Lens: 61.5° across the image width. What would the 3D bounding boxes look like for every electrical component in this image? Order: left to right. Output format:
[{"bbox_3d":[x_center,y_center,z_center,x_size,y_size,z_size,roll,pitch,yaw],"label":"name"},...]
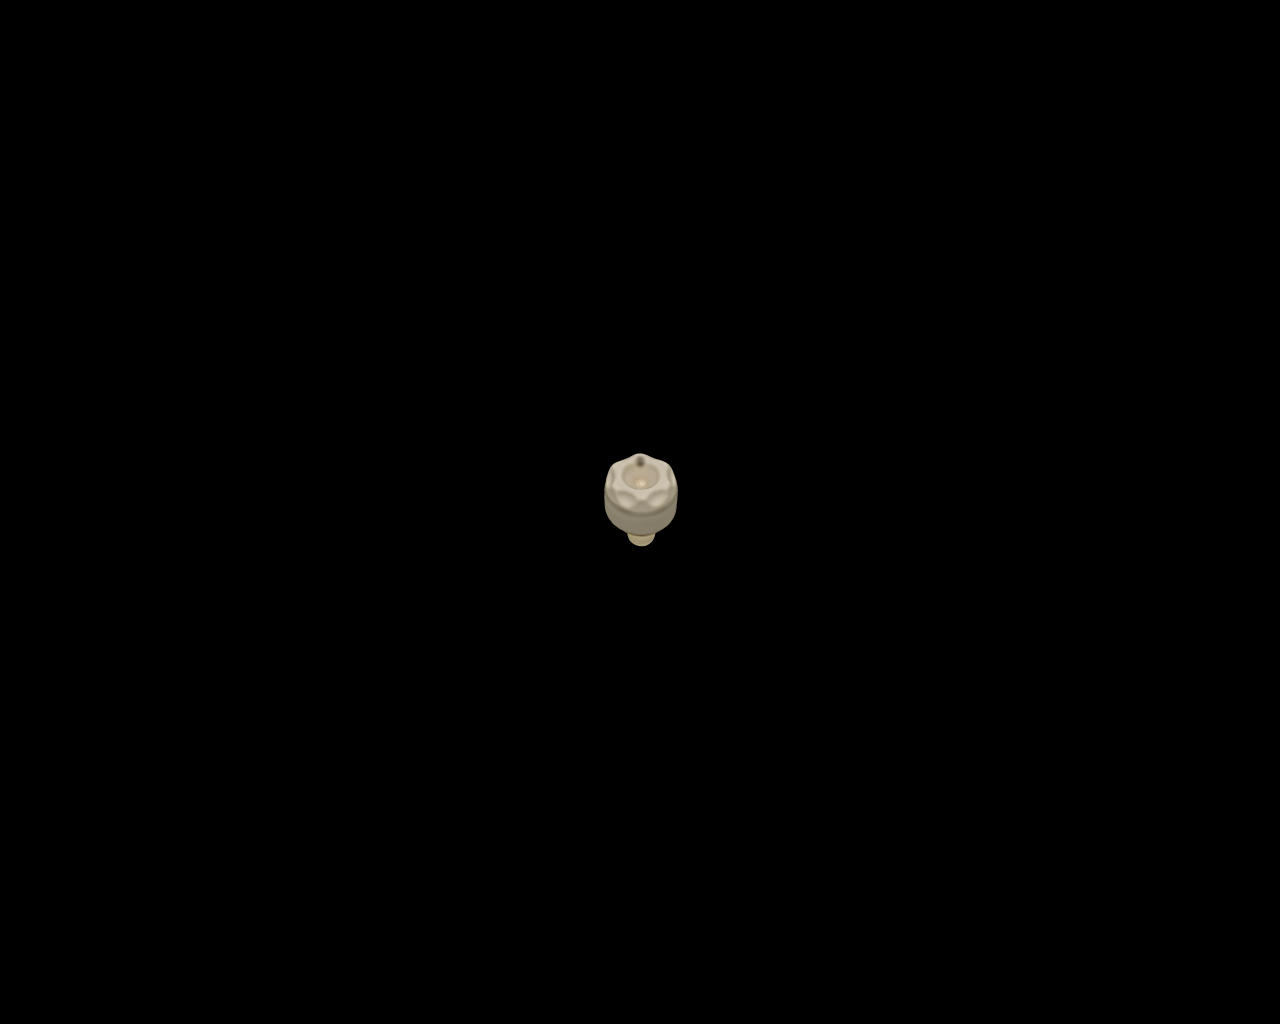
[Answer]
[{"bbox_3d":[0.001,-0.003,0.650,0.043,0.043,0.062,0,-40,0],"label":"electrical component"}]
